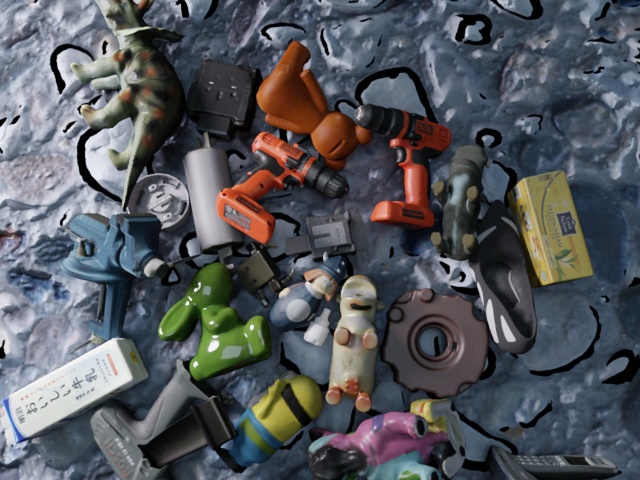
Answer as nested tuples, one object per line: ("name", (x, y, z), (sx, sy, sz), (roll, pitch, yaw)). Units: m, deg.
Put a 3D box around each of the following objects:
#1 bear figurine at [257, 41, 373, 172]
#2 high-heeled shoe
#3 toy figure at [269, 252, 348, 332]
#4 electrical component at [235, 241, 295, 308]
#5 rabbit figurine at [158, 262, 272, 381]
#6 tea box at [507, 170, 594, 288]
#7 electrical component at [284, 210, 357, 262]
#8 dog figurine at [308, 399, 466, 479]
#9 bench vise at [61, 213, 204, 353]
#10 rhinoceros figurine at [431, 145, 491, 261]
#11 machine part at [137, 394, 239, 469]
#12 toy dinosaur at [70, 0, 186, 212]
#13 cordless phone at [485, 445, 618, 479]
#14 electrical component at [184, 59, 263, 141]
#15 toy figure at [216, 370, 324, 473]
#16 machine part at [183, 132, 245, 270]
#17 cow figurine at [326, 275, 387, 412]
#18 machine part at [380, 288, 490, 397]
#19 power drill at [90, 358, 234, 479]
("bear figurine", (-0.007, -0.222, 0.919), (0.196, 0.120, 0.132), (32, 38, -16))
("high-heeled shoe", (0.287, 0.047, 0.824), (0.086, 0.145, 0.248), (-2, 81, 3))
("toy figure", (-0.014, 0.086, 0.868), (0.154, 0.064, 0.058), (-43, 44, 11))
("electrical component", (-0.093, 0.051, 0.900), (0.078, 0.045, 0.102), (-45, 76, 24))
("rabbit figurine", (-0.166, 0.125, 0.850), (0.159, 0.121, 0.170), (-20, 74, -3))
("tea box", (0.362, -0.014, 0.855), (0.068, 0.098, 0.169), (-12, 81, 1))
("electrical component", (-0.002, -0.003, 0.901), (0.119, 0.047, 0.075), (-6, 79, 1))
("dog figurine", (0.088, 0.313, 0.815), (0.219, 0.191, 0.108), (-20, 80, 35))
("bench vise", (-0.327, 0.064, 0.864), (0.224, 0.129, 0.240), (18, 104, 20))
("rhinoceros figurine", (0.234, -0.061, 0.865), (0.073, 0.112, 0.190), (3, 83, 34))
("machine part", (-0.195, 0.290, 0.791), (0.139, 0.039, 0.084), (-25, 92, -4))
("toy dinosaur", (-0.299, -0.251, 0.913), (0.192, 0.131, 0.405), (-23, 75, 3))
("cordless phone", (0.341, 0.347, 0.763), (0.184, 0.146, 0.088), (-6, 87, 5))
("electrical component", (-0.171, -0.244, 0.950), (0.115, 0.058, 0.134), (10, 80, 7))
("toy figure", (-0.073, 0.284, 0.836), (0.089, 0.082, 0.180), (42, 80, -2))
("machine part", (-0.180, -0.064, 0.908), (0.079, 0.079, 0.243), (-13, 80, 1))
("cow figurine", (0.059, 0.151, 0.842), (0.086, 0.127, 0.194), (5, 94, 5))
("machine part", (0.181, 0.162, 0.855), (0.179, 0.056, 0.179), (0, 81, 3))
("power drill", (-0.232, 0.309, 0.848), (0.232, 0.086, 0.207), (42, 91, 9))
